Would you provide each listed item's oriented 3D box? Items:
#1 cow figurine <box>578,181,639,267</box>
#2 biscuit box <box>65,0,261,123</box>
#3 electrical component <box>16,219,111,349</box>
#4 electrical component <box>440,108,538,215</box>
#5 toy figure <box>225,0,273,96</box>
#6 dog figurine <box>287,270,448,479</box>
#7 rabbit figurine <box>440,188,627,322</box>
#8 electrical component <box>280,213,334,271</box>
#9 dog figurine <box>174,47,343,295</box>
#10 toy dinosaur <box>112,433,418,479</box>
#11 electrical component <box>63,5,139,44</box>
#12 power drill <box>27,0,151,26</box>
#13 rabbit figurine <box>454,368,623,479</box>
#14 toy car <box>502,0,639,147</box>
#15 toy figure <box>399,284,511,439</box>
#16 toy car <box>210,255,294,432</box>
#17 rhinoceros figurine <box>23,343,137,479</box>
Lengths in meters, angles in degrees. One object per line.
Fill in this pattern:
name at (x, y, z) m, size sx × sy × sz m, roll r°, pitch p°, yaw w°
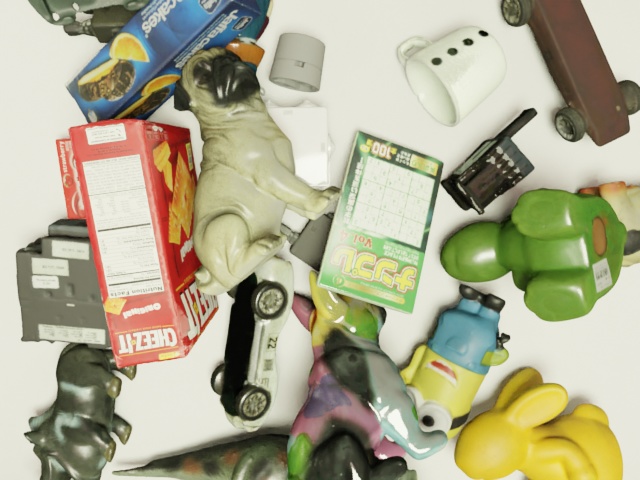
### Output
cow figurine at (0.394, -0.008, 0.591) m, size 0.195 × 0.085 × 0.127 m, roll -4°, pitch 92°, yaw -4°
biscuit box at (-0.155, -0.185, 0.526) m, size 0.203 × 0.063 × 0.059 m, roll -34°, pitch 86°, yaw 23°
electrical component at (-0.260, 0.046, 0.584) m, size 0.115 × 0.058 × 0.134 m, roll 7°, pitch 106°, yaw -5°
electrical component at (0.193, -0.084, 0.580) m, size 0.119 × 0.075 × 0.047 m, roll -42°, pitch 96°, yaw 1°
toy figure at (-0.083, -0.215, 0.562) m, size 0.064 × 0.058 × 0.154 m, roll 7°, pitch 103°, yaw 3°
dog figurine at (0.013, 0.145, 0.557) m, size 0.191 × 0.108 × 0.219 m, roll -22°, pitch 72°, yaw -30°
rabbit figurine at (0.212, -0.001, 0.563) m, size 0.159 × 0.170 × 0.121 m, roll -26°, pitch 103°, yaw -40°
electrical component at (-0.001, -0.002, 0.610) m, size 0.094 × 0.021 × 0.063 m, roll 35°, pitch 95°, yaw -5°
dog figurine at (-0.095, -0.065, 0.509) m, size 0.172 × 0.121 × 0.190 m, roll -42°, pitch 91°, yaw -17°
toy dinosaur at (-0.023, 0.294, 0.609) m, size 0.405 × 0.131 × 0.192 m, roll 29°, pitch 84°, yaw -1°
electrical component at (-0.208, -0.245, 0.551) m, size 0.102 × 0.045 × 0.078 m, roll 3°, pitch 64°, yaw 2°
power drill at (-0.233, -0.288, 0.497) m, size 0.232 × 0.207 × 0.085 m, roll -14°, pitch 140°, yaw -6°
rabbit figurine at (0.240, 0.232, 0.601) m, size 0.173 × 0.122 × 0.162 m, roll 9°, pitch 93°, yaw -2°
toy car at (0.269, -0.197, 0.576) m, size 0.089 × 0.053 × 0.202 m, roll -27°, pitch 94°, yaw -8°
toy figure at (0.154, 0.142, 0.605) m, size 0.089 × 0.082 × 0.180 m, roll 26°, pitch 90°, yaw -32°
toy car at (-0.074, 0.111, 0.596) m, size 0.056 × 0.074 × 0.201 m, roll 3°, pitch 100°, yaw -39°
rhinoceros figurine at (-0.275, 0.210, 0.607) m, size 0.112 × 0.073 × 0.190 m, roll 15°, pitch 97°, yaw -5°
